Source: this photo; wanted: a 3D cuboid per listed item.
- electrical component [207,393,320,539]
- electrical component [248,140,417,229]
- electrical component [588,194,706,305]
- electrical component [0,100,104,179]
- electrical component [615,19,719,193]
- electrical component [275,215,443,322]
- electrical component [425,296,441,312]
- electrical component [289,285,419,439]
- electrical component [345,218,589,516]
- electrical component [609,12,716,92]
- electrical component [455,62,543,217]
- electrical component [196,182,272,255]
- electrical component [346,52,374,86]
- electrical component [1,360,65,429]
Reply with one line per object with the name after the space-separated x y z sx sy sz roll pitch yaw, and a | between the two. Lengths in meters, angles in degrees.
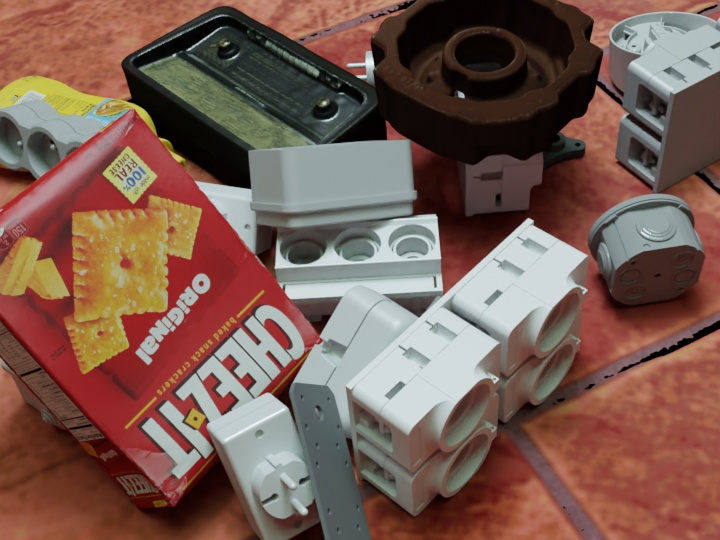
-0.051 0.132 0.675 0.047 0.083 0.076 -26 19 -18 | electrical component
-0.021 -0.067 0.821 0.113 0.057 0.078 -8 9 -28 | electrical component
0.216 -0.015 0.806 0.080 0.080 0.051 -8 53 -2 | electrical component
-0.229 -0.101 0.876 0.138 0.052 0.074 22 30 28 | electrical component
0.306 -0.157 0.909 0.186 0.105 0.060 -28 51 -19 | electrical component
0.000 0.000 0.822 0.121 0.063 0.078 -3 48 2 | electrical component
0.056 0.047 0.776 0.040 0.040 0.046 41 102 34 | electrical component
0.004 0.067 0.743 0.059 0.054 0.095 32 94 29 | electrical component
0.079 0.067 0.725 0.060 0.105 0.186 33 58 29 | electrical component
0.276 -0.199 0.977 0.099 0.064 0.099 -3 48 3 | electrical component
0.112 -0.131 0.913 0.062 0.089 0.150 -5 47 1 | electrical component
-0.121 -0.039 0.855 0.083 0.047 0.076 9 15 15 | electrical component
0.027 -0.185 1.001 0.079 0.044 0.077 -2 48 3 | electrical component
-0.194 0.072 0.783 0.100 0.048 0.099 27 55 26 | electrical component
